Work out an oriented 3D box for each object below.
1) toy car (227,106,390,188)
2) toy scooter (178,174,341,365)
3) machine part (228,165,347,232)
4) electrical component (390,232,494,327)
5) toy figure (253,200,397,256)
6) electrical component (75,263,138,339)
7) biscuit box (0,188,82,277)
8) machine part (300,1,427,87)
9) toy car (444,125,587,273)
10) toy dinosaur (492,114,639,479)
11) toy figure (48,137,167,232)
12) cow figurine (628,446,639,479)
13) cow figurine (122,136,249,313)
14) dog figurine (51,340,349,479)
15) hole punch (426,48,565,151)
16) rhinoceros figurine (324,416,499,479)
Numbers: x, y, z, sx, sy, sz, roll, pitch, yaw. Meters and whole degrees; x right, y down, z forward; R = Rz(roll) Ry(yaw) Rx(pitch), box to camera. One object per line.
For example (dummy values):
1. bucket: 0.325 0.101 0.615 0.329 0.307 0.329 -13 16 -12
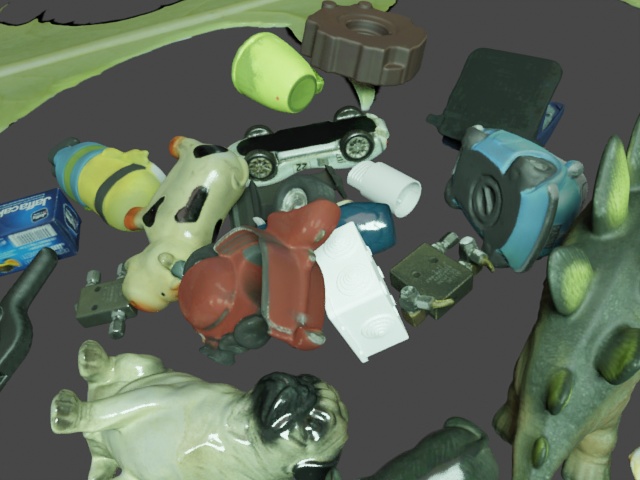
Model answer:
1. toy car: -0.016 -0.112 0.652 0.202 0.056 0.074 -11 41 1
2. toy scooter: -0.047 0.043 0.427 0.184 0.075 0.135 -38 49 29
3. machine part: -0.041 -0.046 0.607 0.139 0.039 0.084 -17 42 6
4. electrical component: 0.110 0.033 0.499 0.102 0.045 0.078 -31 51 -16
5. toy figure: -0.001 -0.001 0.547 0.155 0.057 0.064 -10 41 10
6. electrical component: -0.223 0.065 0.560 0.063 0.021 0.094 -14 48 0
7. biscuit box: -0.388 0.004 0.626 0.203 0.059 0.063 -16 47 -2
8. machine part: 0.063 -0.276 0.747 0.179 0.056 0.179 7 41 -6
9. toy car: 0.197 -0.045 0.522 0.103 0.109 0.162 -1 33 -17
10. toy dinosaur: 0.228 0.012 0.389 0.105 0.198 0.471 21 57 24
11. toy figure: -0.258 -0.066 0.649 0.180 0.082 0.089 21 68 23
12. cow figurine: 0.207 0.181 0.273 0.098 0.068 0.167 -30 28 45
13. cow figurine: -0.139 -0.013 0.564 0.127 0.085 0.195 12 67 36
14. dog figurine: -0.084 0.136 0.415 0.191 0.121 0.172 -4 16 -12
15. hole punch: 0.210 -0.142 0.620 0.142 0.092 0.115 26 88 28
16. rhinoceros figurine: 0.033 0.183 0.335 0.190 0.112 0.073 -22 52 -18
